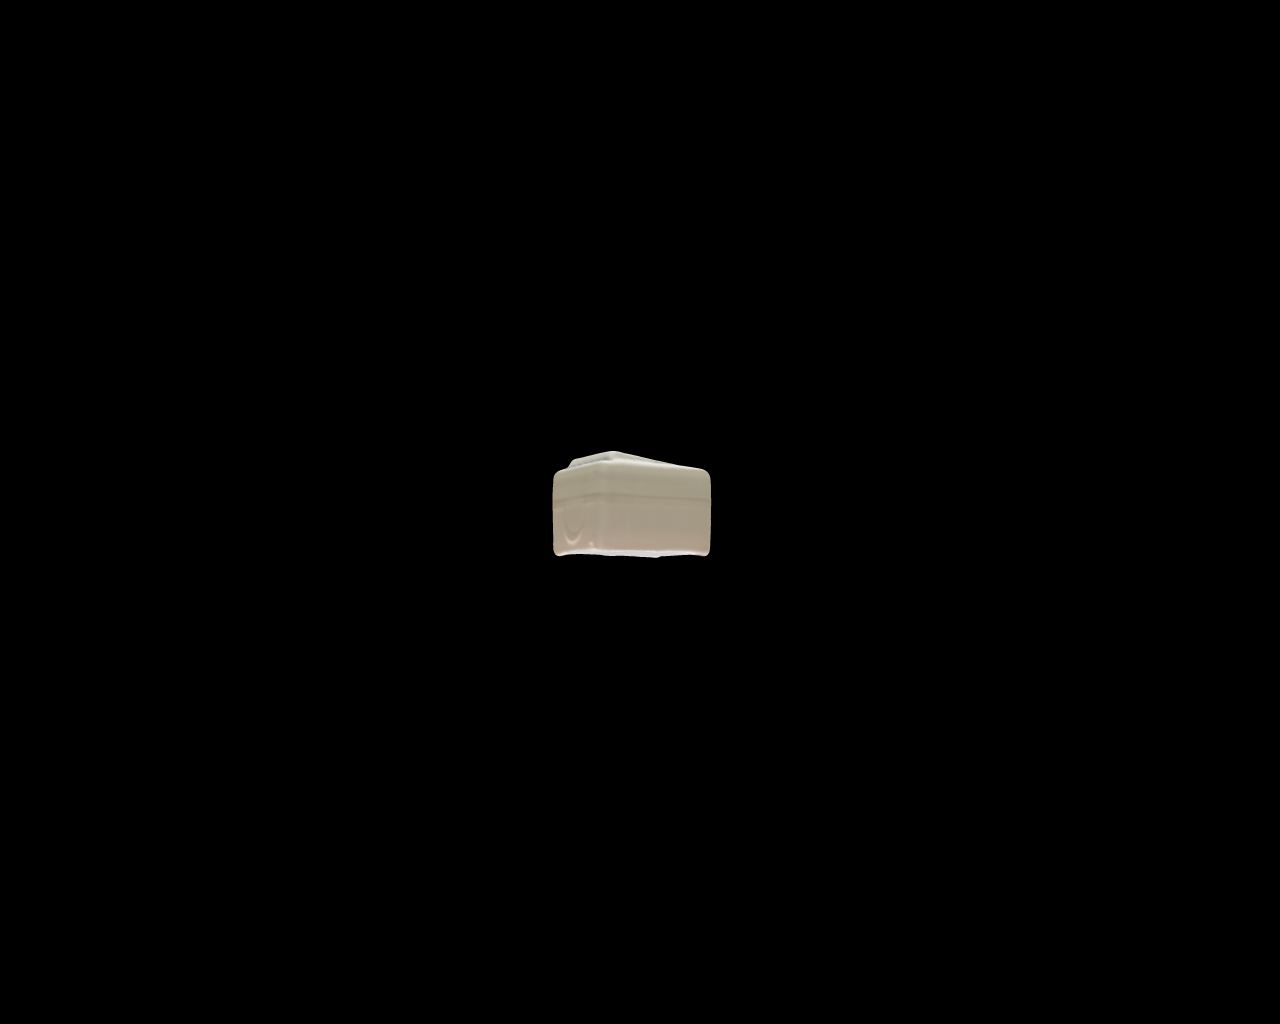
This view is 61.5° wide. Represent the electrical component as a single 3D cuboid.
[{"bbox_3d":[0.001,-0.003,0.650,0.096,0.061,0.061,3,-6,-33],"label":"electrical component"}]
